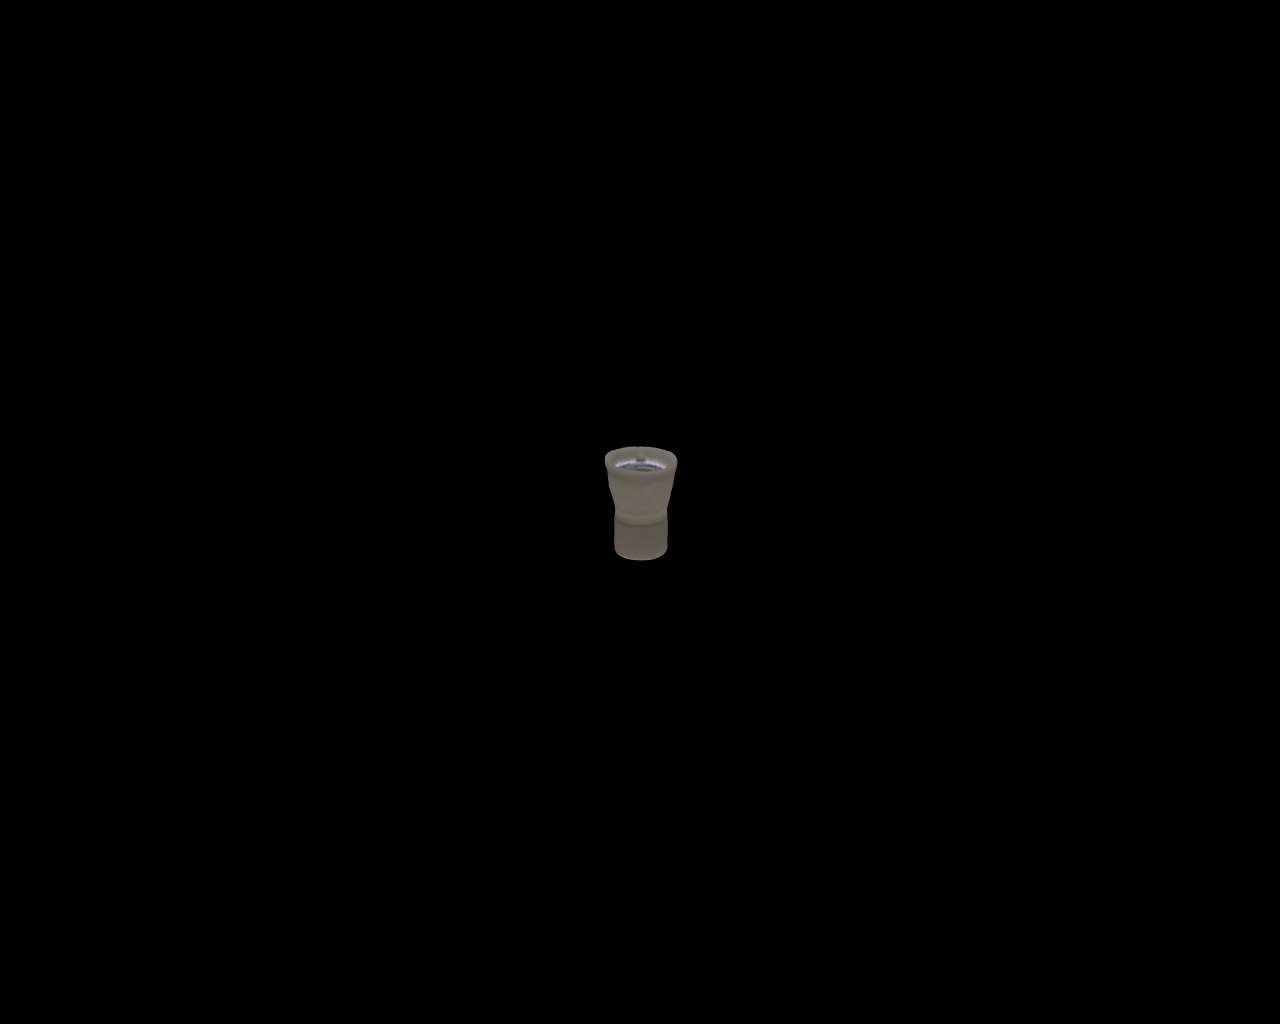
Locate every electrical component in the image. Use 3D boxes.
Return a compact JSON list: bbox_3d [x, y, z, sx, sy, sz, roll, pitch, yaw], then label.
[{"bbox_3d":[0.001,-0.003,0.650,0.044,0.065,0.044,0,22,0],"label":"electrical component"}]
